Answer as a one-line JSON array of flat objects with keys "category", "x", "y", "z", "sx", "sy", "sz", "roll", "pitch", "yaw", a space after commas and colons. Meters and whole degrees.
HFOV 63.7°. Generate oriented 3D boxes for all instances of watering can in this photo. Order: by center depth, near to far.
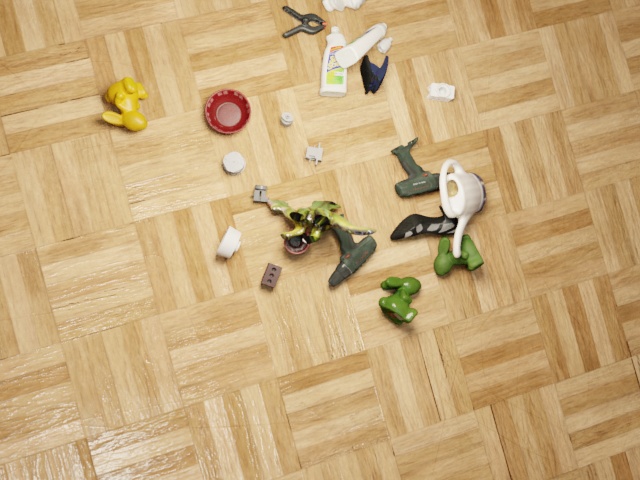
[{"category": "watering can", "x": 0.510, "y": -0.121, "z": 1.853, "sx": 0.225, "sy": 0.348, "sz": 0.103, "roll": -9, "pitch": 0, "yaw": -42}]

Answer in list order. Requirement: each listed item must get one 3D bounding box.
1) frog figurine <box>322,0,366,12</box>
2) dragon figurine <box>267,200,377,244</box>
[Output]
[{"category": "frog figurine", "x": 0.093, "y": -0.901, "z": 1.900, "sx": 0.157, "sy": 0.136, "sz": 0.125, "roll": -43, "pitch": 14, "yaw": 29}, {"category": "dragon figurine", "x": 0.005, "y": -0.089, "z": 1.765, "sx": 0.410, "sy": 0.120, "sz": 0.248, "roll": 7, "pitch": 30, "yaw": 12}]
